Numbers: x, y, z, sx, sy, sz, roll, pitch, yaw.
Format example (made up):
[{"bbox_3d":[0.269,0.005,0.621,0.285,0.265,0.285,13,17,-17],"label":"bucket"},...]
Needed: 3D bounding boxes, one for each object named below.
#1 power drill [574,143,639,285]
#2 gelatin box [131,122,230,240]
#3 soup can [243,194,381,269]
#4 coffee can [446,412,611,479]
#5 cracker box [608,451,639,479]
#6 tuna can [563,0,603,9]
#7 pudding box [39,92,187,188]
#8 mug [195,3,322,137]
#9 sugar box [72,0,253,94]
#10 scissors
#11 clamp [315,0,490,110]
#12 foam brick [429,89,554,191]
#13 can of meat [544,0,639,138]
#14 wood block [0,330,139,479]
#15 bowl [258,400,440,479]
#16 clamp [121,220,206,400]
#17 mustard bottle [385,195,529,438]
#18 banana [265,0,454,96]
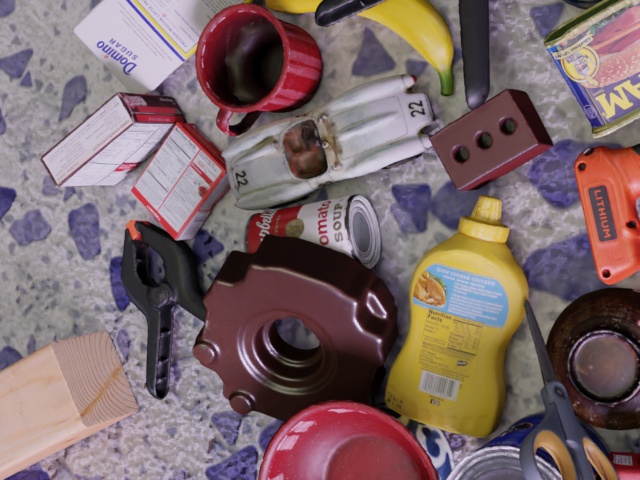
[{"bbox_3d":[0.295,-0.023,0.789,0.188,0.057,0.184,-15,-98,23],"label":"power drill"},{"bbox_3d":[-0.128,-0.056,1.011,0.073,0.030,0.089,45,-70,20],"label":"gelatin box"},{"bbox_3d":[-0.006,0.001,0.931,0.102,0.068,0.068,-10,-99,26],"label":"soup can"},{"bbox_3d":[0.162,0.194,0.815,0.103,0.140,0.103,1,-88,26],"label":"coffee can"},{"bbox_3d":[0.313,0.242,0.763,0.214,0.072,0.164,1,-87,15],"label":"cracker box"},{"bbox_3d":[0.213,-0.225,0.833,0.086,0.033,0.086,1,-88,26],"label":"tuna can"},{"bbox_3d":[-0.194,-0.094,1.008,0.114,0.089,0.039,-37,-102,23],"label":"pudding box"},{"bbox_3d":[-0.054,-0.145,0.941,0.093,0.081,0.117,30,-76,22],"label":"mug"},{"bbox_3d":[-0.133,-0.219,0.981,0.176,0.048,0.093,-35,-74,25],"label":"sugar box"},{"bbox_3d":[0.158,0.116,0.763,0.016,0.096,0.202,-49,-135,33],"label":"scissors"},{"bbox_3d":[0.116,-0.216,0.854,0.165,0.036,0.210,40,-87,20],"label":"clamp"},{"bbox_3d":[0.140,-0.080,0.865,0.078,0.051,0.053,-32,-101,24],"label":"foam brick"},{"bbox_3d":[0.231,-0.139,0.800,0.102,0.057,0.084,-28,-79,24],"label":"can of meat"},{"bbox_3d":[-0.297,0.177,1.069,0.206,0.090,0.090,-28,-99,24],"label":"wood block"},{"bbox_3d":[0.032,0.204,0.853,0.162,0.055,0.162,1,-88,26],"label":"bowl"},{"bbox_3d":[-0.149,0.063,1.019,0.120,0.039,0.171,-38,-110,11],"label":"clamp"},{"bbox_3d":[0.119,0.058,0.876,0.096,0.058,0.192,15,-81,24],"label":"mustard bottle"},{"bbox_3d":[0.040,-0.195,0.917,0.198,0.037,0.070,31,-78,22],"label":"banana"}]
